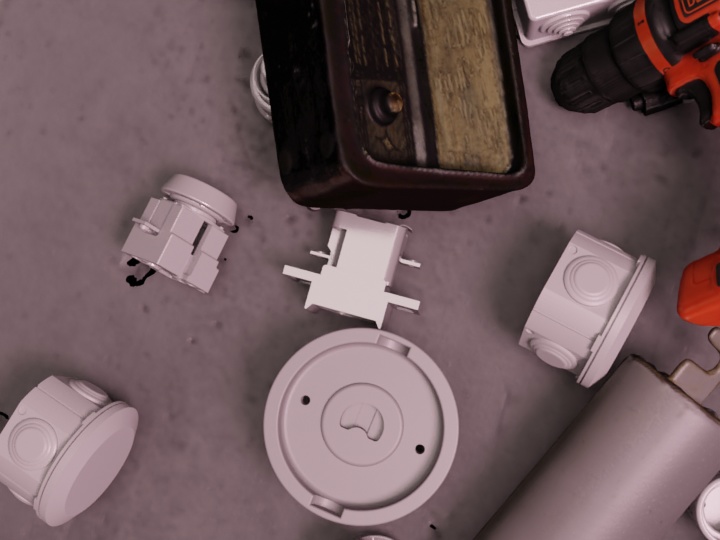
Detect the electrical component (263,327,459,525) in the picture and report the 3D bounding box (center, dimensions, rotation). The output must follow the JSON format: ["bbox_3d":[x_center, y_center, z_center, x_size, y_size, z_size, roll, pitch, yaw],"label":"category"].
[{"bbox_3d":[0.003,0.087,0.618,0.108,0.060,0.108,0,86,6],"label":"electrical component"}]

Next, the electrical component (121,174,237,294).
[{"bbox_3d":[-0.104,-0.024,0.640,0.048,0.066,0.055,17,78,42],"label":"electrical component"}]

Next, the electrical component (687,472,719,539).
[{"bbox_3d":[0.204,0.132,0.601,0.040,0.046,0.040,0,86,6],"label":"electrical component"}]

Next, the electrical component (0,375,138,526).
[{"bbox_3d":[-0.171,0.103,0.626,0.051,0.080,0.080,31,90,12],"label":"electrical component"}]

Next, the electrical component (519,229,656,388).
[{"bbox_3d":[0.128,0.021,0.601,0.051,0.080,0.080,28,89,12],"label":"electrical component"}]

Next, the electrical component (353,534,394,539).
[{"bbox_3d":[0.007,0.178,0.613,0.066,0.055,0.048,31,89,7],"label":"electrical component"}]

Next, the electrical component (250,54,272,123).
[{"bbox_3d":[-0.044,-0.112,0.636,0.048,0.062,0.048,0,86,6],"label":"electrical component"}]

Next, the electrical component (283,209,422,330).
[{"bbox_3d":[0.000,0.000,0.634,0.081,0.042,0.063,15,84,6],"label":"electrical component"}]

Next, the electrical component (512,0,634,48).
[{"bbox_3d":[0.128,-0.189,0.630,0.100,0.048,0.099,-15,85,5],"label":"electrical component"}]
